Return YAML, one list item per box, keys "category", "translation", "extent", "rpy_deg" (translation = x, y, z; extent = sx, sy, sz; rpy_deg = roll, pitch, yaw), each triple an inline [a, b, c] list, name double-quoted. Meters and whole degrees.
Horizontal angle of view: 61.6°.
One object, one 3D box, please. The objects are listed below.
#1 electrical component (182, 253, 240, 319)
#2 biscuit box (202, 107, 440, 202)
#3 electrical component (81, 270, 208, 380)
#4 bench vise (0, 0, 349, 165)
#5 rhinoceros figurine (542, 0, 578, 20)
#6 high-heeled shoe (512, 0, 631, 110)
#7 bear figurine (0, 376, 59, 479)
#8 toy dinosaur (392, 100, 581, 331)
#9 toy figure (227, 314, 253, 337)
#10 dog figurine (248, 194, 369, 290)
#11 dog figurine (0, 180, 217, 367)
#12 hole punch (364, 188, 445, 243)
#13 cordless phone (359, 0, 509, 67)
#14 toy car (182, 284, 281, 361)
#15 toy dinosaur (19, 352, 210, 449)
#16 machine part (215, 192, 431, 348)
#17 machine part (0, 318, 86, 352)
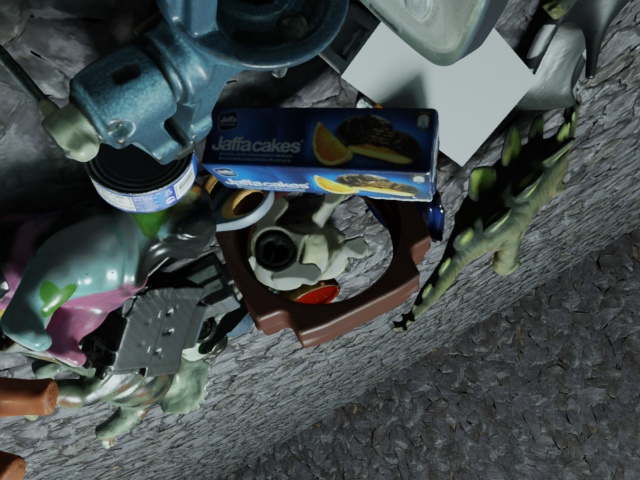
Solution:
- category: "electrical component"
  translation: [-0.138, 0.058, 0.718]
  extent: [0.119, 0.075, 0.047]
  rpy_deg: [-29, 156, -7]
- category: "biscuit box"
  translation: [0.001, -0.077, 0.475]
  extent: [0.203, 0.063, 0.059]
  rpy_deg: [4, 164, 15]
- category: "electrical component"
  translation: [-0.193, 0.094, 0.617]
  extent: [0.134, 0.058, 0.114]
  rpy_deg: [9, 102, -57]
- category: "bench vise"
  translation: [-0.067, -0.139, 0.301]
  extent: [0.224, 0.129, 0.240]
  rpy_deg: [-28, 176, -20]
- category: "rhinoceros figurine"
  translation: [0.184, -0.255, 0.426]
  extent: [0.112, 0.073, 0.190]
  rpy_deg: [-41, 154, 30]
- category: "high-heeled shoe"
  translation: [0.273, -0.234, 0.620]
  extent: [0.086, 0.145, 0.249]
  rpy_deg: [3, -177, -1]
- category: "bear figurine"
  translation: [-0.322, 0.126, 0.470]
  extent: [0.132, 0.120, 0.195]
  rpy_deg: [12, 132, -7]
- category: "toy dinosaur"
  translation: [0.244, -0.043, 0.736]
  extent: [0.471, 0.105, 0.198]
  rpy_deg: [-53, 153, -15]
- category: "toy figure"
  translation: [-0.172, 0.124, 0.834]
  extent: [0.058, 0.064, 0.154]
  rpy_deg: [4, 175, 40]
- category: "dog figurine"
  translation: [-0.031, 0.026, 0.725]
  extent: [0.172, 0.121, 0.190]
  rpy_deg: [-9, 162, -11]
- category: "dog figurine"
  translation: [-0.204, -0.009, 0.480]
  extent: [0.219, 0.192, 0.108]
  rpy_deg: [-57, 164, -24]
- category: "hole punch"
  translation: [0.113, -0.050, 0.728]
  extent: [0.092, 0.116, 0.142]
  rpy_deg: [-19, 156, -1]
- category: "cordless phone"
  translation: [0.039, -0.193, 0.295]
  extent: [0.089, 0.147, 0.184]
  rpy_deg: [-44, 156, 15]
- category: "toy car"
  translation: [-0.124, 0.089, 0.770]
  extent: [0.202, 0.056, 0.073]
  rpy_deg: [-46, 155, -14]
- category: "toy dinosaur"
  translation: [-0.278, 0.181, 0.752]
  extent: [0.192, 0.131, 0.404]
  rpy_deg: [-30, 156, -7]
- category: "machine part"
  translation: [-0.001, -0.002, 0.580]
  extent: [0.201, 0.201, 0.087]
  rpy_deg: [-26, 159, -7]
- category: "machine part"
  translation: [-0.276, 0.086, 0.613]
  extent: [0.079, 0.079, 0.243]
  rpy_deg: [-38, 154, 22]
